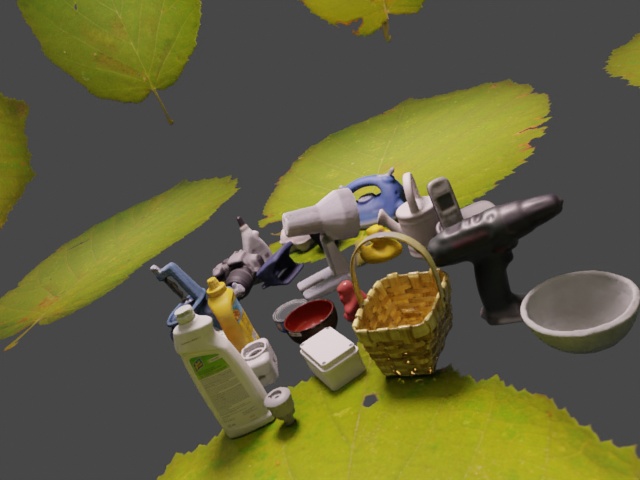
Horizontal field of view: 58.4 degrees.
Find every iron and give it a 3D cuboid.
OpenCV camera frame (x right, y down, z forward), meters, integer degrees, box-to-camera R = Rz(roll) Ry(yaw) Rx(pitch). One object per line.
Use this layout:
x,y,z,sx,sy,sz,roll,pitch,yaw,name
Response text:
0.125,-0.115,1.611,0.257,0.142,0.119,-12,24,28,iron

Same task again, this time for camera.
-0.226,0.098,1.529,0.143,0.101,0.137,-17,22,16,camera

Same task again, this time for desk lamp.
0.012,0.005,1.344,0.203,0.214,0.117,-27,22,-9,desk lamp

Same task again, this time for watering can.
0.217,-0.059,1.309,0.173,0.194,0.100,-24,21,1,watering can

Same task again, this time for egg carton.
-0.044,-0.025,1.676,0.107,0.069,0.150,-4,28,40,egg carton

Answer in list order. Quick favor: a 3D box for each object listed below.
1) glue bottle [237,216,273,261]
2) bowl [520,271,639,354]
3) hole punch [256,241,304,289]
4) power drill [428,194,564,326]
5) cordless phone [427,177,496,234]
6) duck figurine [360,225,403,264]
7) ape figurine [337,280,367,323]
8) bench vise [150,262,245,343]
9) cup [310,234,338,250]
-0.190,0.009,1.602,0.078,0.173,0.037,-34,24,-25,glue bottle
0.395,0.120,0.863,0.167,0.075,0.167,-20,21,9,bowl
-0.115,0.065,1.505,0.100,0.091,0.109,-9,25,33,hole punch
0.309,0.036,0.966,0.229,0.209,0.076,-13,24,26,power drill
0.312,-0.063,1.231,0.148,0.185,0.094,-28,22,-10,cordless phone
0.139,0.005,1.389,0.104,0.086,0.077,-16,23,20,duck figurine
0.065,0.123,1.177,0.076,0.092,0.078,-13,24,25,ape figurine
-0.290,0.128,1.357,0.207,0.220,0.121,-28,22,-10,bench vise
0.011,-0.027,1.586,0.091,0.095,0.117,-20,21,9,cup
